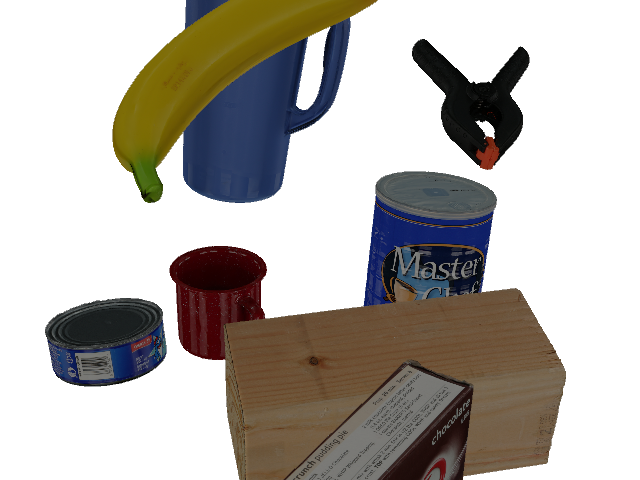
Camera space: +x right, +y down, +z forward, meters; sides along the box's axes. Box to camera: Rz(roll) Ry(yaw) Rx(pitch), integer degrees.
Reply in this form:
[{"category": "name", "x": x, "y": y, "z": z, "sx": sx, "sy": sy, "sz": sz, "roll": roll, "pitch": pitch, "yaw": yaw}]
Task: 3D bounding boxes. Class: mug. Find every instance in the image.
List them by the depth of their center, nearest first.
[{"category": "mug", "x": -0.090, "y": 0.066, "z": 1.029, "sx": 0.093, "sy": 0.081, "sz": 0.117, "roll": -22, "pitch": 35, "yaw": -37}]

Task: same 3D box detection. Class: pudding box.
[{"category": "pudding box", "x": 0.021, "y": 0.117, "z": 0.454, "sx": 0.039, "sy": 0.090, "sz": 0.113, "roll": 21, "pitch": 38, "yaw": 27}]

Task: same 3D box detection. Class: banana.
[{"category": "banana", "x": -0.045, "y": -0.093, "z": 0.559, "sx": 0.070, "sy": 0.197, "sz": 0.037, "roll": 32, "pitch": -27, "yaw": 21}]

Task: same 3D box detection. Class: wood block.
[{"category": "wood block", "x": 0.044, "y": 0.102, "z": 0.710, "sx": 0.206, "sy": 0.090, "sz": 0.091, "roll": -6, "pitch": 37, "yaw": -10}]

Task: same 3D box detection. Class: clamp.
[{"category": "clamp", "x": 0.145, "y": -0.141, "z": 1.047, "sx": 0.120, "sy": 0.171, "sz": 0.039, "roll": 6, "pitch": -44, "yaw": 5}]

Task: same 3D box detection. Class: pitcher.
[{"category": "pitcher", "x": -0.070, "y": -0.164, "z": 1.096, "sx": 0.144, "sy": 0.243, "sz": 0.149, "roll": -6, "pitch": 29, "yaw": -26}]

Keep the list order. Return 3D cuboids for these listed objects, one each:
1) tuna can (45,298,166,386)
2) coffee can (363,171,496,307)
[{"category": "tuna can", "x": -0.157, "y": 0.074, "z": 0.786, "sx": 0.086, "sy": 0.034, "sz": 0.086, "roll": -5, "pitch": 20, "yaw": 1}, {"category": "coffee can", "x": 0.092, "y": 0.022, "z": 0.924, "sx": 0.103, "sy": 0.140, "sz": 0.103, "roll": 4, "pitch": 22, "yaw": -2}]
